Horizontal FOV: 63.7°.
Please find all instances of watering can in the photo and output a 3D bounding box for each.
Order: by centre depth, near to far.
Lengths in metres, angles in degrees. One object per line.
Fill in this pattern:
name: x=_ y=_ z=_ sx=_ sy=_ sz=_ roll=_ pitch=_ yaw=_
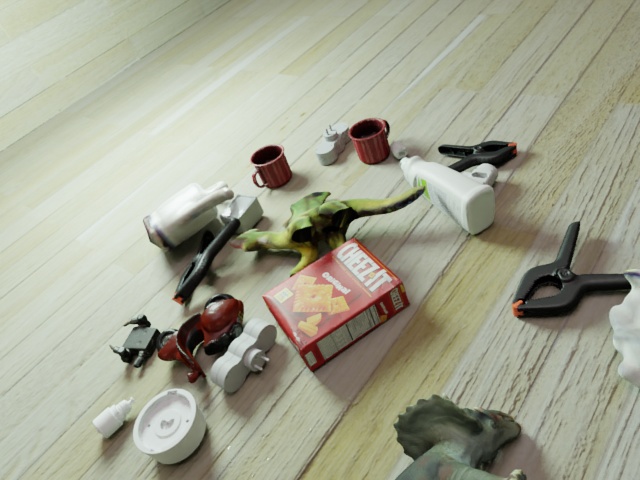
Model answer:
watering can: x=-0.303 y=-0.065 z=1.194 sx=0.226 sy=0.103 sz=0.348 roll=-39 pitch=15 yaw=-10

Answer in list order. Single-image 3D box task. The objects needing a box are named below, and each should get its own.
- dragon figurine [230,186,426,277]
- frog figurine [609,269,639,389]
dragon figurine: x=0.003 y=-0.056 z=1.106 sx=0.411 sy=0.120 sz=0.247 roll=-25 pitch=32 yaw=-3
frog figurine: x=0.471 y=0.128 z=0.703 sx=0.138 sy=0.122 sz=0.160 roll=12 pitch=86 yaw=25
